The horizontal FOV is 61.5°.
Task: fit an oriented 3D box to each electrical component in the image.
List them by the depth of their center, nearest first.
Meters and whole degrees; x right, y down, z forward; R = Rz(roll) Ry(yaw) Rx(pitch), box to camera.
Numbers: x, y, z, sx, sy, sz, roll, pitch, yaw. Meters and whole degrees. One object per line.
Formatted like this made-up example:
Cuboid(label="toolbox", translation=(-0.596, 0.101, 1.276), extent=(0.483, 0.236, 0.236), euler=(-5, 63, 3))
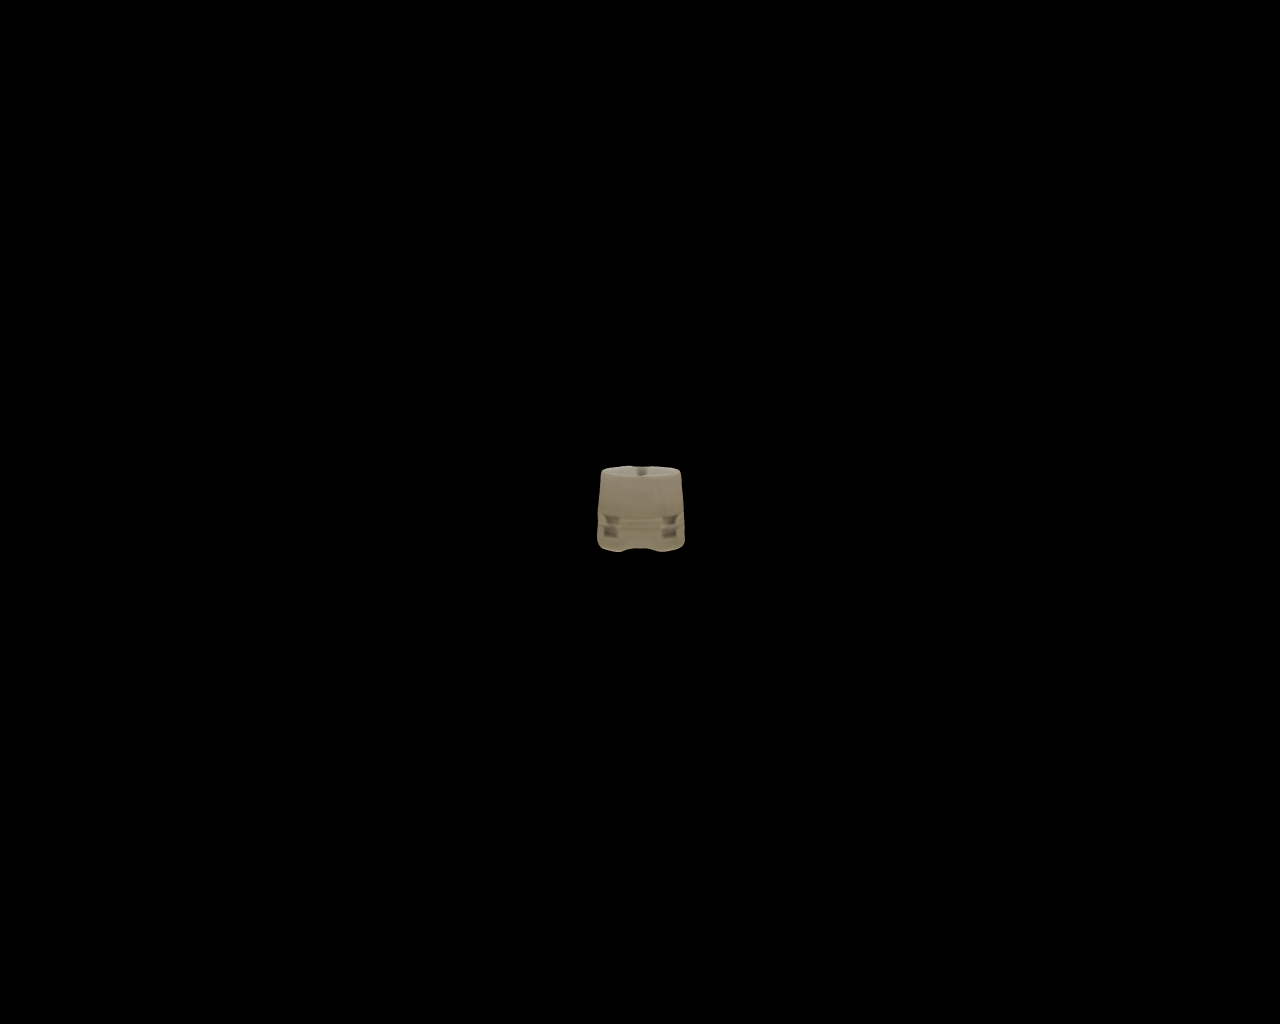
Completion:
Cuboid(label="electrical component", translation=(0.001, -0.003, 0.650), extent=(0.055, 0.047, 0.055), euler=(0, 9, 0))
